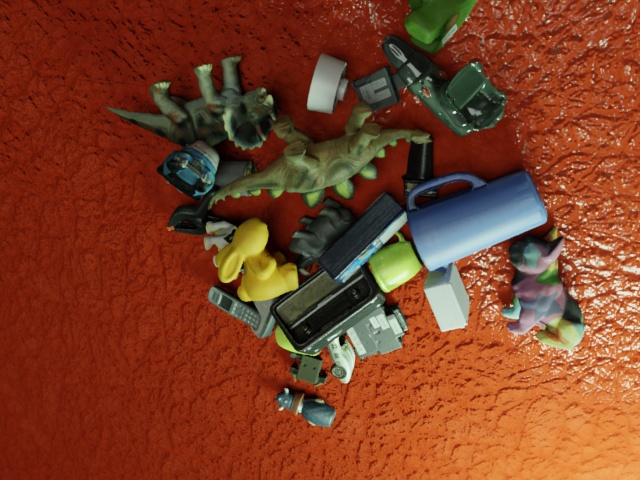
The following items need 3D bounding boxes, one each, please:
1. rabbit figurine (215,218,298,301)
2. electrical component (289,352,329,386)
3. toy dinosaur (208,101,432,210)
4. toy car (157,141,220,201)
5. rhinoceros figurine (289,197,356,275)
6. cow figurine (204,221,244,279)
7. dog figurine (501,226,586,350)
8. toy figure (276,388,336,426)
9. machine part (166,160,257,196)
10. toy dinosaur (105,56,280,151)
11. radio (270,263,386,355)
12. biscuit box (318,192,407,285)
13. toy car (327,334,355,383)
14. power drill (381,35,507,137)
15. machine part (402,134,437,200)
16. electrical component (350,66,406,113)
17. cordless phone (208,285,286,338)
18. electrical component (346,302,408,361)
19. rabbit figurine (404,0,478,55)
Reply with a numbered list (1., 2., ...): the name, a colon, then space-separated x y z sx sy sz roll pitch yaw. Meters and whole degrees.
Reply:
1. rabbit figurine: -0.142 0.036 1.143 0.162 0.122 0.173 -16 118 -8
2. electrical component: -0.029 0.320 1.324 0.102 0.045 0.078 9 86 9
3. toy dinosaur: -0.020 -0.142 1.039 0.472 0.105 0.198 -9 146 10
4. toy car: -0.251 -0.149 1.072 0.109 0.162 0.103 37 73 -15
5. rhinoceros figurine: -0.002 -0.004 1.170 0.112 0.073 0.190 37 116 -13
6. cow figurine: -0.192 0.025 1.218 0.098 0.068 0.167 -7 140 10
7. dog figurine: 0.452 0.087 1.055 0.192 0.108 0.219 17 113 10
8. toy figure: -0.038 0.423 1.359 0.155 0.064 0.057 20 153 12
9. machine part: -0.228 -0.137 1.172 0.243 0.079 0.079 5 113 16
10. toy dinosaur: -0.246 -0.254 1.113 0.405 0.131 0.192 -11 108 26
11. radio: 0.019 0.137 1.156 0.229 0.073 0.131 -38 64 9
12. biscuit box: 0.088 -0.001 1.098 0.202 0.059 0.063 -44 64 4
13. toy car: 0.040 0.237 1.250 0.056 0.073 0.201 -13 107 19
14. power drill: 0.211 -0.261 0.920 0.232 0.207 0.086 41 91 -22
15. machine part: 0.201 -0.147 1.067 0.084 0.039 0.138 6 115 23
16. electrical component: 0.126 -0.290 1.024 0.119 0.048 0.074 -13 108 22
17. cordless phone: -0.170 0.130 1.265 0.184 0.089 0.146 27 117 9
18. electrical component: 0.127 0.198 1.213 0.134 0.058 0.114 -23 106 14
19. rabbit figurine: 0.175 -0.433 0.916 0.170 0.121 0.159 46 113 11
